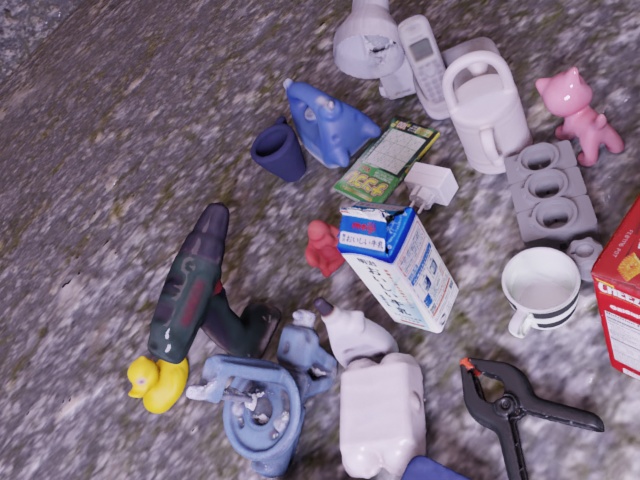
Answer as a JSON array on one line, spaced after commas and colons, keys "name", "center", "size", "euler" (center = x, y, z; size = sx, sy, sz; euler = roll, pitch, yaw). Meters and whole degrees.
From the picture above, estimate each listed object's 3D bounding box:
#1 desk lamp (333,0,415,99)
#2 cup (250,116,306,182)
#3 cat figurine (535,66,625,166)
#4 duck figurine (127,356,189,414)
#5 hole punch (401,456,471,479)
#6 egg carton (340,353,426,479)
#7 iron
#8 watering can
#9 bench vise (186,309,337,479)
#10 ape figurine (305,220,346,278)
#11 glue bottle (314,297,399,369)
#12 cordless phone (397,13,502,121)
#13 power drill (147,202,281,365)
[{"name": "desk lamp", "center": [0.112, -0.352, 1.018], "size": [0.117, 0.214, 0.203], "euler": [-7, 53, 28]}, {"name": "cup", "center": [-0.066, -0.164, 1.070], "size": [0.091, 0.095, 0.118], "euler": [-8, 53, 27]}, {"name": "cat figurine", "center": [0.359, -0.184, 0.799], "size": [0.067, 0.118, 0.127], "euler": [-31, 46, 9]}, {"name": "duck figurine", "center": [-0.264, 0.214, 0.912], "size": [0.077, 0.086, 0.104], "euler": [4, 59, 35]}, {"name": "hole punch", "center": [0.130, 0.293, 0.596], "size": [0.100, 0.091, 0.109], "euler": [10, 63, 37]}, {"name": "egg carton", "center": [0.078, 0.214, 0.706], "size": [0.107, 0.070, 0.150], "euler": [-16, 50, 22]}, {"name": "iron", "center": [-0.009, -0.240, 1.059], "size": [0.119, 0.142, 0.257], "euler": [-44, 45, -4]}, {"name": "watering can", "center": [0.236, -0.199, 0.835], "size": [0.101, 0.195, 0.172], "euler": [-30, 46, 9]}, {"name": "bench vise", "center": [-0.078, 0.174, 0.729], "size": [0.121, 0.220, 0.207], "euler": [-11, 52, 26]}, {"name": "ape figurine", "center": [0.008, 0.003, 0.896], "size": [0.077, 0.092, 0.076], "euler": [-8, 53, 28]}, {"name": "glue bottle", "center": [0.038, 0.118, 0.732], "size": [0.078, 0.174, 0.037], "euler": [-20, 48, 19]}, {"name": "cordless phone", "center": [0.213, -0.298, 0.932], "size": [0.147, 0.186, 0.094], "euler": [-23, 47, 16]}, {"name": "power drill", "center": [-0.150, 0.089, 0.848], "size": [0.075, 0.209, 0.230], "euler": [7, 61, 36]}]
